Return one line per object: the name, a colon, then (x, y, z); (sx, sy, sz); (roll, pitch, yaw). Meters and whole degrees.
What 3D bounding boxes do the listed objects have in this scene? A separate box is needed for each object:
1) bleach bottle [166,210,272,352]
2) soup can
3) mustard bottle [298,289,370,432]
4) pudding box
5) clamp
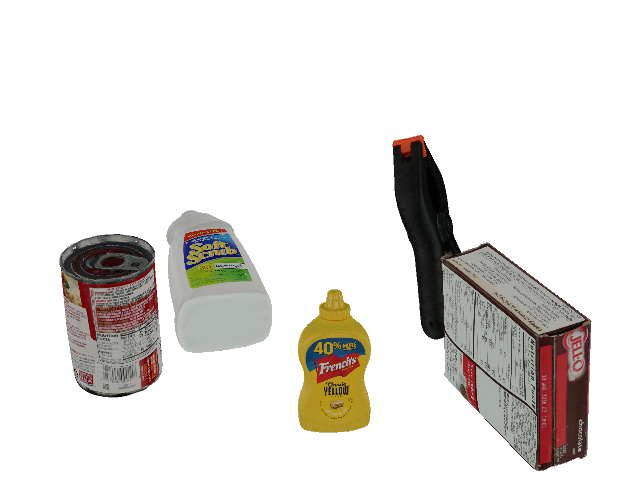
bleach bottle: (-0.129, 0.030, 1.172); (0.102, 0.068, 0.251); (-5, 26, -16)
soup can: (-0.152, 0.056, 0.787); (0.068, 0.102, 0.068); (0, 28, 0)
mustard bottle: (0.019, 0.157, 1.412); (0.096, 0.192, 0.058); (-1, 17, -5)
pudding box: (0.111, 0.065, 0.621); (0.039, 0.090, 0.114); (-14, 27, -19)
clamp: (0.094, -0.002, 0.920); (0.039, 0.171, 0.120); (-16, 18, 19)
